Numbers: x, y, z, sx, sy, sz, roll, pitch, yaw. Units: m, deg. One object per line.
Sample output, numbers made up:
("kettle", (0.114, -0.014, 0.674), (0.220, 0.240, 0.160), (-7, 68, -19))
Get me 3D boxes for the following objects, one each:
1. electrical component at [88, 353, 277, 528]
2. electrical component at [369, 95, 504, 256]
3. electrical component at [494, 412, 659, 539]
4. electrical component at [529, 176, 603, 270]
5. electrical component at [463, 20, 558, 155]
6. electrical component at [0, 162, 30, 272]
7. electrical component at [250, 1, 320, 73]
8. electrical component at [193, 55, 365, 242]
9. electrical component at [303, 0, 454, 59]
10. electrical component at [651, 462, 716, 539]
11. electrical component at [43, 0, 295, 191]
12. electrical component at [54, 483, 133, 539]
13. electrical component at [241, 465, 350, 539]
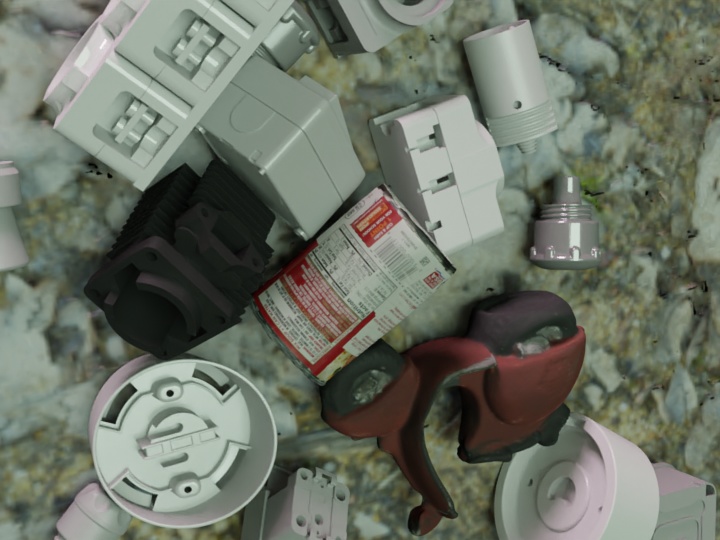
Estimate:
("electrical component", (-0.105, 0.095, 0.616), (0.099, 0.064, 0.099), (-4, 99, -24))
("electrical component", (0.051, -0.060, 0.669), (0.056, 0.050, 0.089), (-23, 106, -19))
("electrical component", (0.148, 0.154, 0.715), (0.060, 0.108, 0.108), (23, 88, -31))
("electrical component", (0.137, -0.031, 0.715), (0.048, 0.048, 0.062), (0, 91, -24))
("electrical component", (0.097, -0.113, 0.685), (0.043, 0.043, 0.081), (-24, 107, -19))
("electrical component", (-0.200, -0.028, 0.567), (0.045, 0.045, 0.055), (-8, 100, -22))
("electrical component", (-0.057, -0.128, 0.616), (0.062, 0.048, 0.048), (-47, 113, -2))
("electrical component", (-0.040, -0.067, 0.608), (0.061, 0.062, 0.096), (-49, 151, -10))
("electrical component", (-0.004, -0.210, 0.616), (0.089, 0.062, 0.150), (-36, 110, -15))
("electrical component", (0.205, 0.201, 0.768), (0.078, 0.057, 0.113), (-7, 101, -28))
("electrical component", (-0.091, -0.129, 0.549), (0.062, 0.089, 0.150), (35, 106, -23))
("electrical component", (-0.161, 0.155, 0.618), (0.035, 0.035, 0.061), (40, 83, -23))
("electrical component", (-0.039, 0.153, 0.647), (0.042, 0.064, 0.081), (27, 45, -26))
